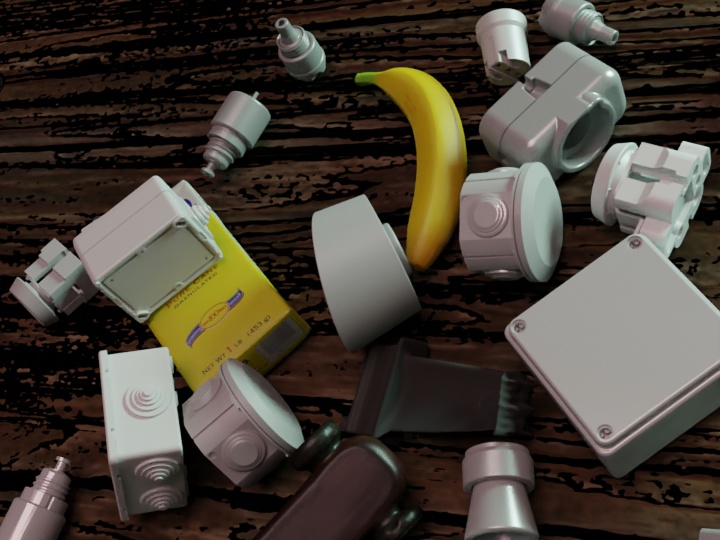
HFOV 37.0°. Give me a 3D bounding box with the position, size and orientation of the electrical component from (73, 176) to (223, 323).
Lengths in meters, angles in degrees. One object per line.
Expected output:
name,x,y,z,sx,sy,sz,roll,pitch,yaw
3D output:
electrical component,-0.151,-0.022,0.788,0.096,0.061,0.061,-38,51,0

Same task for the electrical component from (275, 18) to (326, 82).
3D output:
electrical component,-0.053,-0.186,0.898,0.035,0.061,0.035,-11,59,18

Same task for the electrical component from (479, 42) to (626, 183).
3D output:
electrical component,0.142,-0.108,0.771,0.095,0.053,0.059,-44,54,-5

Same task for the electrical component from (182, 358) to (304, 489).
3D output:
electrical component,-0.079,0.103,0.728,0.051,0.080,0.080,-40,54,3

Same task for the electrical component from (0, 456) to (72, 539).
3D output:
electrical component,-0.231,0.173,0.777,0.040,0.040,0.078,10,66,28

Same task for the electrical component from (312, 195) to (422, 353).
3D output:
electrical component,0.000,0.000,0.744,0.064,0.099,0.099,-27,54,0

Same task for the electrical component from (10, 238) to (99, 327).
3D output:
electrical component,-0.251,0.013,0.878,0.055,0.048,0.066,-45,54,-15

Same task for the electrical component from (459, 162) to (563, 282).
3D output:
electrical component,0.103,-0.031,0.727,0.051,0.080,0.080,-2,61,28

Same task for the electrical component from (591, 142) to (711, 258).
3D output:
electrical component,0.190,-0.052,0.715,0.057,0.058,0.078,20,71,29

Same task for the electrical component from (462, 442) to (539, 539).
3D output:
electrical component,0.085,0.138,0.656,0.045,0.045,0.055,-10,57,18

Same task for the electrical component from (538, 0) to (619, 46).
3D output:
electrical component,0.168,-0.187,0.818,0.061,0.035,0.035,34,79,32

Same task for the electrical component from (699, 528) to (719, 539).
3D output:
electrical component,0.202,0.198,0.556,0.063,0.079,0.121,-8,56,45

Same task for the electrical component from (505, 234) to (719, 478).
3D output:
electrical component,0.165,0.051,0.664,0.109,0.056,0.108,-36,54,0

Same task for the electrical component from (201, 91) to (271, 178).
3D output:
electrical component,-0.107,-0.111,0.890,0.040,0.040,0.078,20,72,32

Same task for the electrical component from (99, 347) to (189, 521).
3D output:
electrical component,-0.148,0.112,0.742,0.048,0.099,0.099,-7,52,-11

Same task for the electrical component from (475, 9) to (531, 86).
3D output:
electrical component,0.112,-0.171,0.831,0.040,0.040,0.046,-13,63,16
